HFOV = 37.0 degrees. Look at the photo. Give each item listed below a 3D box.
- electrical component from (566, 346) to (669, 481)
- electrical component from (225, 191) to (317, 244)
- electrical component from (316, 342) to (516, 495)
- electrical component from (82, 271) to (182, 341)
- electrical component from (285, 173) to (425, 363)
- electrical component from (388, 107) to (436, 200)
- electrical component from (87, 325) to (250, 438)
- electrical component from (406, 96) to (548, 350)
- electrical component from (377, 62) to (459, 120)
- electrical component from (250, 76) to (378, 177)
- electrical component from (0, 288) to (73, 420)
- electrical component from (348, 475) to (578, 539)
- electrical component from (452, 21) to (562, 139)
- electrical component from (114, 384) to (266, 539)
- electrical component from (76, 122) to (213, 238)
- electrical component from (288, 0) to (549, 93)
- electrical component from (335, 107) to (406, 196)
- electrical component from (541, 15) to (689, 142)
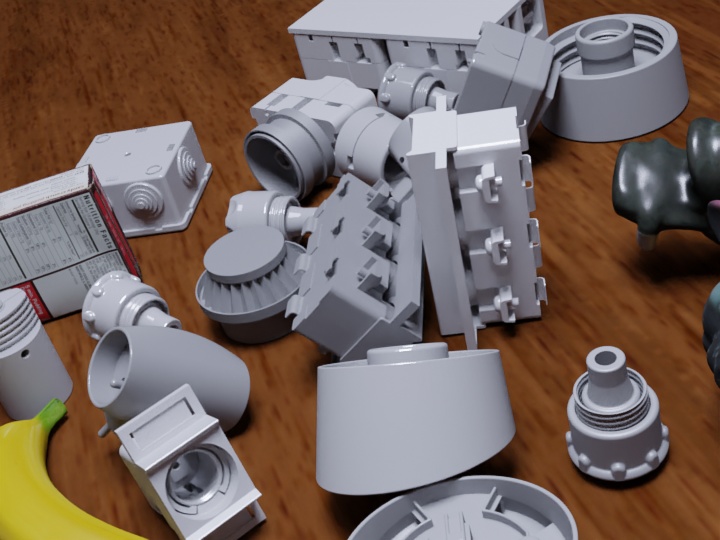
[{"bbox_3d":[0.119,0.064,0.505,0.048,0.062,0.048,-11,35,8],"label":"electrical component"},{"bbox_3d":[-0.056,-0.033,0.731,0.062,0.043,0.043,-1,38,20],"label":"electrical component"},{"bbox_3d":[0.025,0.069,0.526,0.099,0.064,0.099,-5,-3,0],"label":"electrical component"},{"bbox_3d":[-0.140,0.030,0.679,0.062,0.048,0.048,19,48,32],"label":"electrical component"},{"bbox_3d":[0.000,0.000,0.633,0.078,0.063,0.121,-47,21,31],"label":"electrical component"},{"bbox_3d":[0.047,-0.054,0.708,0.079,0.043,0.077,-48,64,11],"label":"electrical component"},{"bbox_3d":[-0.114,0.071,0.591,0.079,0.077,0.043,-44,46,28],"label":"electrical component"},{"bbox_3d":[0.067,-0.027,0.602,0.063,0.121,0.078,-7,35,9],"label":"electrical component"},{"bbox_3d":[0.048,-0.132,0.827,0.062,0.048,0.048,16,46,29],"label":"electrical component"},{"bbox_3d":[-0.029,-0.112,0.824,0.089,0.050,0.056,17,47,39],"label":"electrical component"},{"bbox_3d":[-0.210,0.047,0.650,0.043,0.081,0.043,-11,35,8],"label":"electrical component"},{"bbox_3d":[0.043,0.128,0.446,0.099,0.064,0.099,-11,35,8],"label":"electrical component"},{"bbox_3d":[0.095,-0.111,0.746,0.061,0.096,0.061,20,42,2],"label":"electrical component"},{"bbox_3d":[-0.088,0.100,0.537,0.042,0.081,0.064,-33,15,-22],"label":"electrical component"},{"bbox_3d":[-0.170,-0.069,0.825,0.100,0.048,0.099,-7,35,14],"label":"electrical component"},{"bbox_3d":[0.050,-0.193,0.896,0.186,0.060,0.105,12,44,35],"label":"electrical component"},{"bbox_3d":[0.018,-0.082,0.760,0.055,0.055,0.047,-34,42,-23],"label":"electrical component"},{"bbox_3d":[0.179,-0.146,0.775,0.108,0.060,0.108,-11,35,8],"label":"electrical component"}]
